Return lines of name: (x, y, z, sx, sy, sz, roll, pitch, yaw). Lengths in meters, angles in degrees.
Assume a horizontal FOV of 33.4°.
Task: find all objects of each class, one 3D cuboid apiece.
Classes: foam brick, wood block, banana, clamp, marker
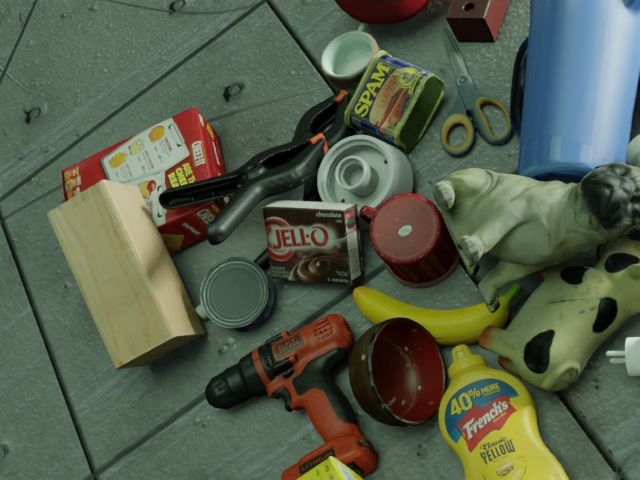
foam brick: (0.197, -0.291, 1.322, 0.053, 0.051, 0.078, 7, 66, 30)
wood block: (-0.232, 0.041, 1.280, 0.090, 0.090, 0.206, -29, 79, 14)
banana: (0.121, 0.082, 1.158, 0.198, 0.037, 0.069, -1, 46, 26)
clamp: (-0.019, -0.116, 1.344, 0.120, 0.039, 0.171, 18, 69, 29)
clamp: (-0.085, -0.070, 1.272, 0.209, 0.036, 0.165, -33, 32, -24)
marker: (-0.101, 0.052, 1.301, 0.121, 0.020, 0.020, -40, 52, 2)

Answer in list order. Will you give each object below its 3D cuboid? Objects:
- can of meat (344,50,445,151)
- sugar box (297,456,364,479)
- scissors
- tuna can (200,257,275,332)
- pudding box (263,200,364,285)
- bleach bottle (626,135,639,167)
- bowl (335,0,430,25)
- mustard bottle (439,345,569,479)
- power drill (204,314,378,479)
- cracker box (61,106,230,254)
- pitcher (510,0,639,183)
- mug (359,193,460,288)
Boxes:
can of meat: (0.091, -0.167, 1.295, 0.084, 0.057, 0.102, 29, 93, 34)
sugar box: (-0.032, 0.295, 1.076, 0.176, 0.093, 0.048, -38, 50, 4)
scissors: (0.162, -0.175, 1.296, 0.096, 0.016, 0.202, -35, 52, 5)
tuna can: (-0.097, 0.065, 1.267, 0.086, 0.033, 0.086, -3, 76, 13)
pudding box: (-0.008, 0.002, 1.238, 0.114, 0.090, 0.039, 2, 19, 29)
bleach bottle: (0.406, -0.013, 1.021, 0.102, 0.068, 0.251, -33, 67, 9)
bowl: (0.081, -0.321, 1.374, 0.162, 0.055, 0.162, -2, 35, 1)
mustard bottle: (0.170, 0.186, 1.054, 0.096, 0.058, 0.192, -28, 53, 12)
power drill: (-0.029, 0.188, 1.159, 0.184, 0.057, 0.188, -29, 53, 10)
cracker box: (-0.227, -0.055, 1.399, 0.214, 0.072, 0.164, -23, 55, 13)
pitcher: (0.276, -0.157, 1.166, 0.145, 0.149, 0.242, 7, 68, 13)
mug: (0.094, -0.008, 1.178, 0.117, 0.081, 0.093, 32, 86, 25)
